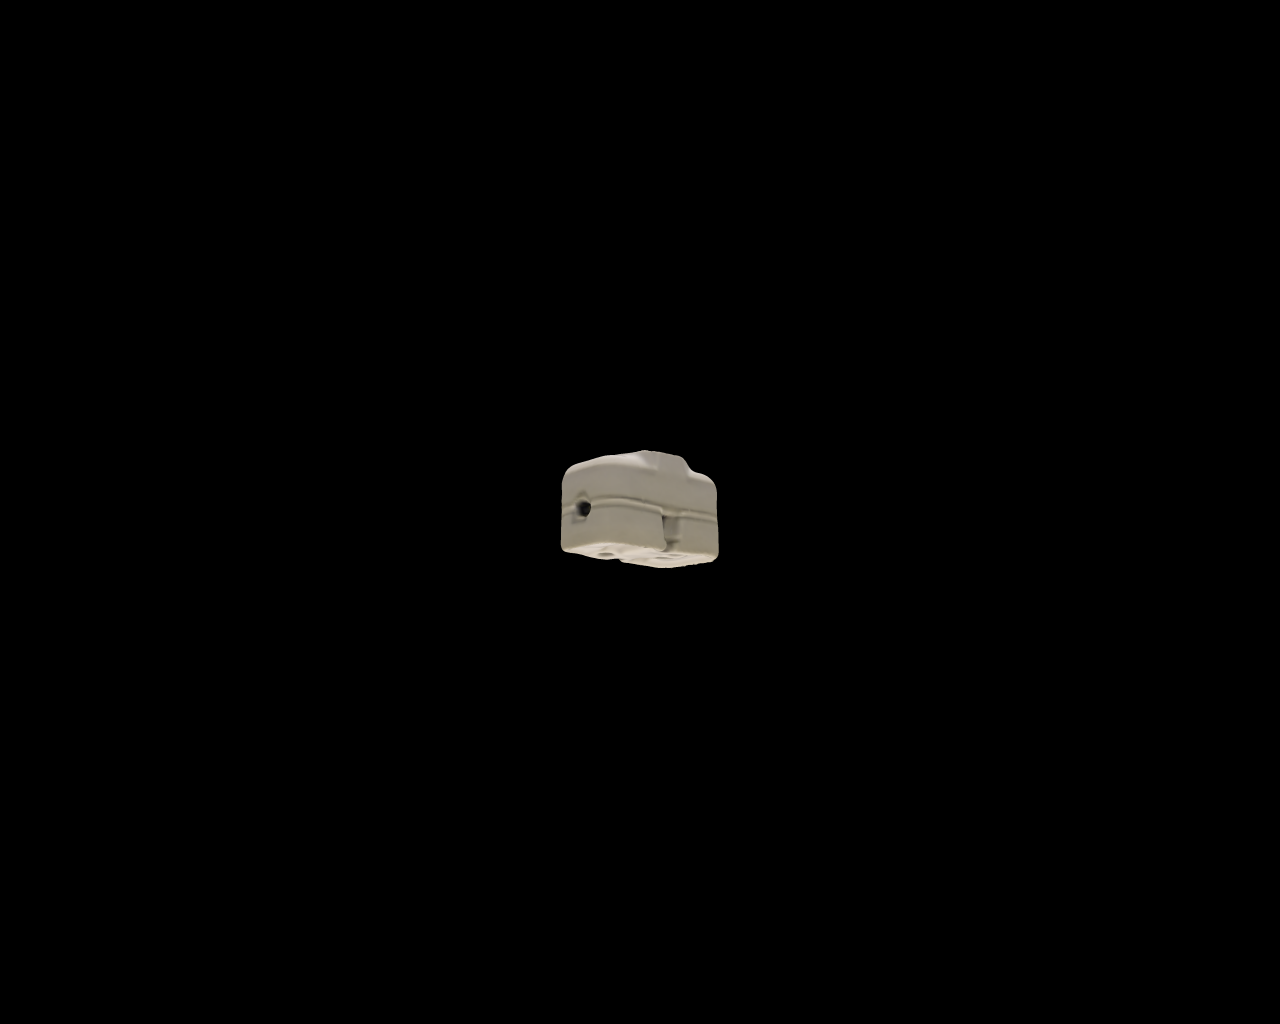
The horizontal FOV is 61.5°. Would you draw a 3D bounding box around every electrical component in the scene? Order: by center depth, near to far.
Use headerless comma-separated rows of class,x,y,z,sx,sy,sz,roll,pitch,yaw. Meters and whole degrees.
electrical component,0.001,-0.003,0.650,0.095,0.059,0.053,11,-16,-42
